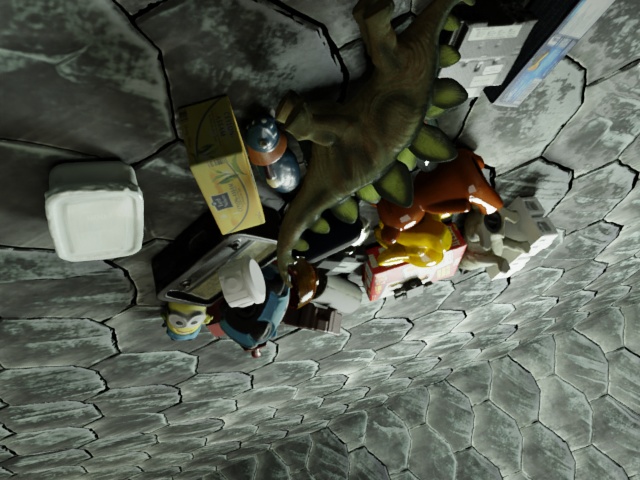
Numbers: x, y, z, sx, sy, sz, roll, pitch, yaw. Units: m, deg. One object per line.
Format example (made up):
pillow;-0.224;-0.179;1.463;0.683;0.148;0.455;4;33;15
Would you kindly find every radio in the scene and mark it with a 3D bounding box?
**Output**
radio;-0.175;0.028;0.917;0.229;0.073;0.131;-37;148;27

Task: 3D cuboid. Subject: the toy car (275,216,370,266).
toy car;-0.002;-0.003;0.995;0.202;0.056;0.073;-11;144;-19

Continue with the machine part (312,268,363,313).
machine part;0.025;0.112;1.193;0.079;0.079;0.243;-31;151;21

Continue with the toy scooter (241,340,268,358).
toy scooter;-0.148;0.167;1.118;0.075;0.135;0.183;-12;150;-11

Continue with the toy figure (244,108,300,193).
toy figure;-0.067;-0.118;0.737;0.058;0.064;0.154;-20;152;5

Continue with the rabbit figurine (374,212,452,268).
rabbit figurine;0.187;0.005;1.046;0.162;0.122;0.173;-16;146;15

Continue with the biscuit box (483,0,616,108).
biscuit box;0.292;-0.266;0.704;0.059;0.063;0.202;-3;148;-30

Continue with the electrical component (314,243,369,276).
electrical component;0.034;0.037;1.094;0.119;0.048;0.075;6;143;-39

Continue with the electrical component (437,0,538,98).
electrical component;0.192;-0.241;0.690;0.115;0.058;0.134;-8;150;-17

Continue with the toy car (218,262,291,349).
toy car;-0.108;0.117;1.004;0.161;0.109;0.103;-63;155;-1

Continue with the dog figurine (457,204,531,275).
dog figurine;0.339;-0.005;1.191;0.121;0.172;0.191;-25;-172;-24

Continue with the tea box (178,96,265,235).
tea box;-0.126;-0.093;0.711;0.068;0.098;0.169;-16;154;-5

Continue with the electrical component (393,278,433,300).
electrical component;0.210;0.108;1.208;0.094;0.021;0.063;-20;155;0

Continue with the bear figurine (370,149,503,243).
bear figurine;0.194;-0.071;0.932;0.196;0.120;0.132;-33;153;27

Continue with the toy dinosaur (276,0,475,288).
toy dinosaur;0.047;-0.119;0.653;0.198;0.105;0.471;31;120;-22

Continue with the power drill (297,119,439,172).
power drill;0.076;-0.135;0.783;0.207;0.086;0.231;-18;151;4

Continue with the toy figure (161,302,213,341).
toy figure;-0.271;0.147;1.066;0.082;0.089;0.180;-22;164;-24

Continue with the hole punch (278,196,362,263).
hole punch;-0.001;-0.042;0.877;0.142;0.116;0.092;-29;123;22

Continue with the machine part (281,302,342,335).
machine part;-0.036;0.171;1.201;0.179;0.056;0.179;11;169;2
